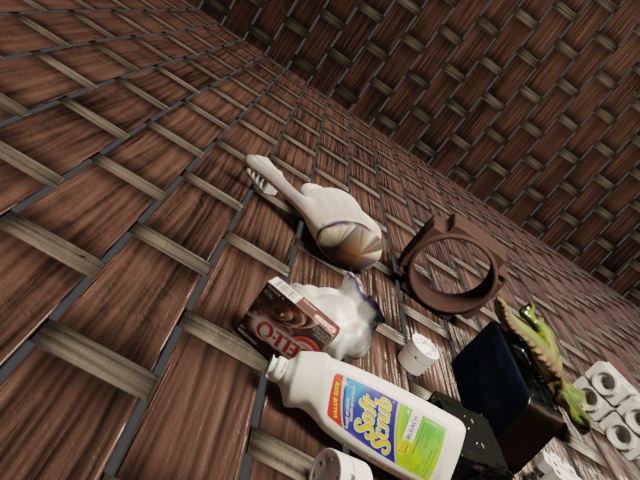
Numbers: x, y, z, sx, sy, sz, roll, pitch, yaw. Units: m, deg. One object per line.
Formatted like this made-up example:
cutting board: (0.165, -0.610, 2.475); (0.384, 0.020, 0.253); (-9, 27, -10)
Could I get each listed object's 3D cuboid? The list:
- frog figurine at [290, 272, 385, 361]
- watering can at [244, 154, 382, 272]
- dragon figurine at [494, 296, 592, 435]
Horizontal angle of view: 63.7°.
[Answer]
frog figurine: (-0.003, 0.122, 0.754); (0.160, 0.119, 0.140); (-14, 52, -16)
watering can: (0.003, -0.054, 1.064); (0.345, 0.102, 0.229); (23, 26, -31)
dragon figurine: (0.464, 0.264, 1.033); (0.405, 0.121, 0.248); (34, 21, -49)
